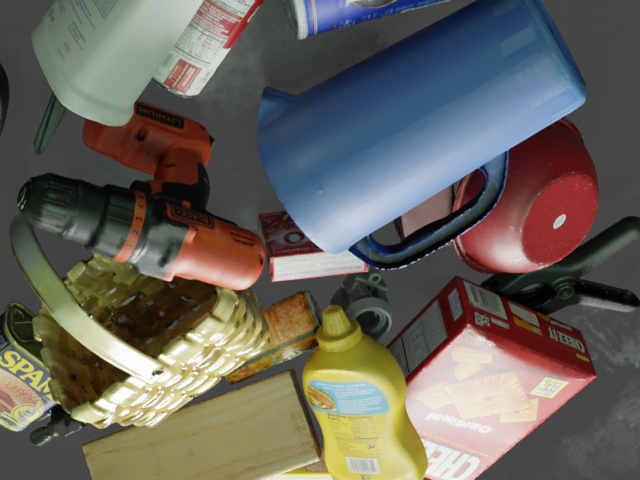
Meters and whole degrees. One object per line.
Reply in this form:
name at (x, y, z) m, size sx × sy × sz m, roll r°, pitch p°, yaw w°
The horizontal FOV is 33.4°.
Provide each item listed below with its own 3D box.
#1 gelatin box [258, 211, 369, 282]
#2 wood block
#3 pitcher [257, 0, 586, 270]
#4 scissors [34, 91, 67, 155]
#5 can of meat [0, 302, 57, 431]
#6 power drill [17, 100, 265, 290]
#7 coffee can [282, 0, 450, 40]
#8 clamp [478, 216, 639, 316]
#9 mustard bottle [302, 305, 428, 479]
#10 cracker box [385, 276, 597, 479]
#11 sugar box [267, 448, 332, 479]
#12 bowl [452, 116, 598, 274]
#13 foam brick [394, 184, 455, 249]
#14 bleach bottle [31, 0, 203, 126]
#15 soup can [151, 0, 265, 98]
gelatin box at (-0.006, 0.001, 0.949) m, size 0.089 × 0.073 × 0.030 m, roll -7°, pitch 124°, yaw -9°
wood block at (-0.109, 0.201, 1.030) m, size 0.206 × 0.091 × 0.090 m, roll -19°, pitch 84°, yaw 1°
pitcher at (0.085, -0.090, 0.846) m, size 0.243 × 0.145 × 0.149 m, roll -28°, pitch 152°, yaw 19°
scissors at (-0.199, -0.162, 0.831) m, size 0.096 × 0.016 × 0.202 m, roll 35°, pitch 110°, yaw -28°
can of meat at (-0.278, 0.119, 0.976) m, size 0.084 × 0.057 × 0.102 m, roll -36°, pitch 123°, yaw 14°
power drill at (-0.140, -0.043, 0.819) m, size 0.184 × 0.188 × 0.057 m, roll 20°, pitch 118°, yaw -26°
coffee can at (0.038, -0.216, 0.796) m, size 0.140 × 0.103 × 0.103 m, roll -15°, pitch 125°, yaw -3°
clamp at (0.242, 0.032, 1.047) m, size 0.171 × 0.039 × 0.120 m, roll -7°, pitch 125°, yaw -8°
mustard bottle at (0.034, 0.145, 0.986) m, size 0.096 × 0.058 × 0.191 m, roll -1°, pitch 119°, yaw 29°
cracker box at (0.140, 0.150, 1.064) m, size 0.164 × 0.072 × 0.214 m, roll 23°, pitch 125°, yaw -25°
sugar box at (-0.042, 0.266, 1.135) m, size 0.176 × 0.048 × 0.093 m, roll 5°, pitch 122°, yaw -12°
bowl at (0.196, -0.030, 0.954) m, size 0.161 × 0.055 × 0.162 m, roll -18°, pitch 126°, yaw -27°
foam brick at (0.091, -0.035, 0.960) m, size 0.051 × 0.053 × 0.078 m, roll -15°, pitch 124°, yaw -3°
bleach bottle at (-0.103, -0.203, 0.746) m, size 0.251 × 0.103 × 0.068 m, roll -47°, pitch 144°, yaw 22°
soup can at (-0.094, -0.168, 0.818) m, size 0.068 × 0.068 × 0.102 m, roll 28°, pitch 114°, yaw -27°
